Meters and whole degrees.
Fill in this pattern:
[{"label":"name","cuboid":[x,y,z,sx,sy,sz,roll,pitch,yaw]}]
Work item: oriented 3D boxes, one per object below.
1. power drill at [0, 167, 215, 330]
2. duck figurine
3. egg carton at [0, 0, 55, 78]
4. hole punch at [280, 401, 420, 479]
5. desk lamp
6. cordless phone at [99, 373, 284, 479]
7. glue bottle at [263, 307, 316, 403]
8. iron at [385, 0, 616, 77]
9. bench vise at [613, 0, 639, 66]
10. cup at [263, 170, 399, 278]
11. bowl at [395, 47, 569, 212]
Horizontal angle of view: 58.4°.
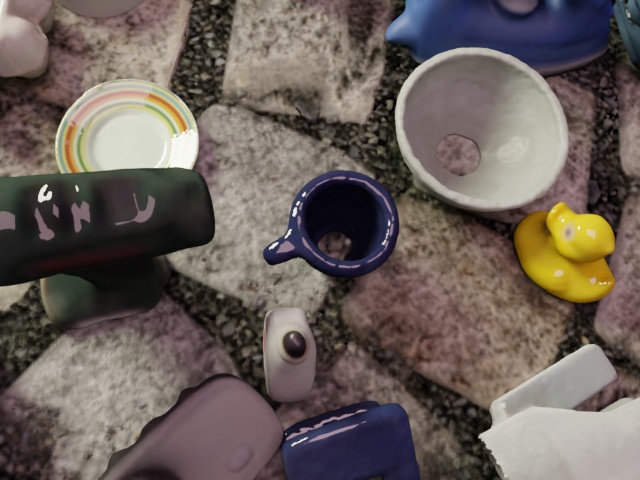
[{"label":"power drill","cuboid":[-0.189,0.011,0.418,0.230,0.208,0.075,-14,77,-10]},{"label":"duck figurine","cuboid":[0.242,0.008,0.537,0.077,0.086,0.104,-39,82,-15]},{"label":"egg carton","cuboid":[-0.328,-0.203,0.533,0.150,0.069,0.107,1,74,-7]},{"label":"hole punch","cuboid":[0.028,0.187,0.458,0.109,0.091,0.101,-16,77,-11]},{"label":"desk lamp","cuboid":[0.204,0.153,0.426,0.203,0.213,0.118,-28,79,-13]},{"label":"cordless phone","cuboid":[-0.095,0.162,0.400,0.094,0.185,0.148,42,74,6]},{"label":"glue bottle","cuboid":[-0.024,0.084,0.437,0.037,0.173,0.078,-6,75,-8]},{"label":"iron","cuboid":[0.201,-0.245,0.573,0.258,0.141,0.118,5,74,-6]},{"label":"bench vise","cuboid":[0.340,-0.291,0.562,0.122,0.219,0.207,-42,83,-15]},{"label":"cup","cuboid":[0.005,0.002,0.504,0.118,0.095,0.091,-24,79,-13]},{"label":"bowl","cuboid":[0.148,-0.097,0.560,0.167,0.074,0.167,2,74,-7]}]
